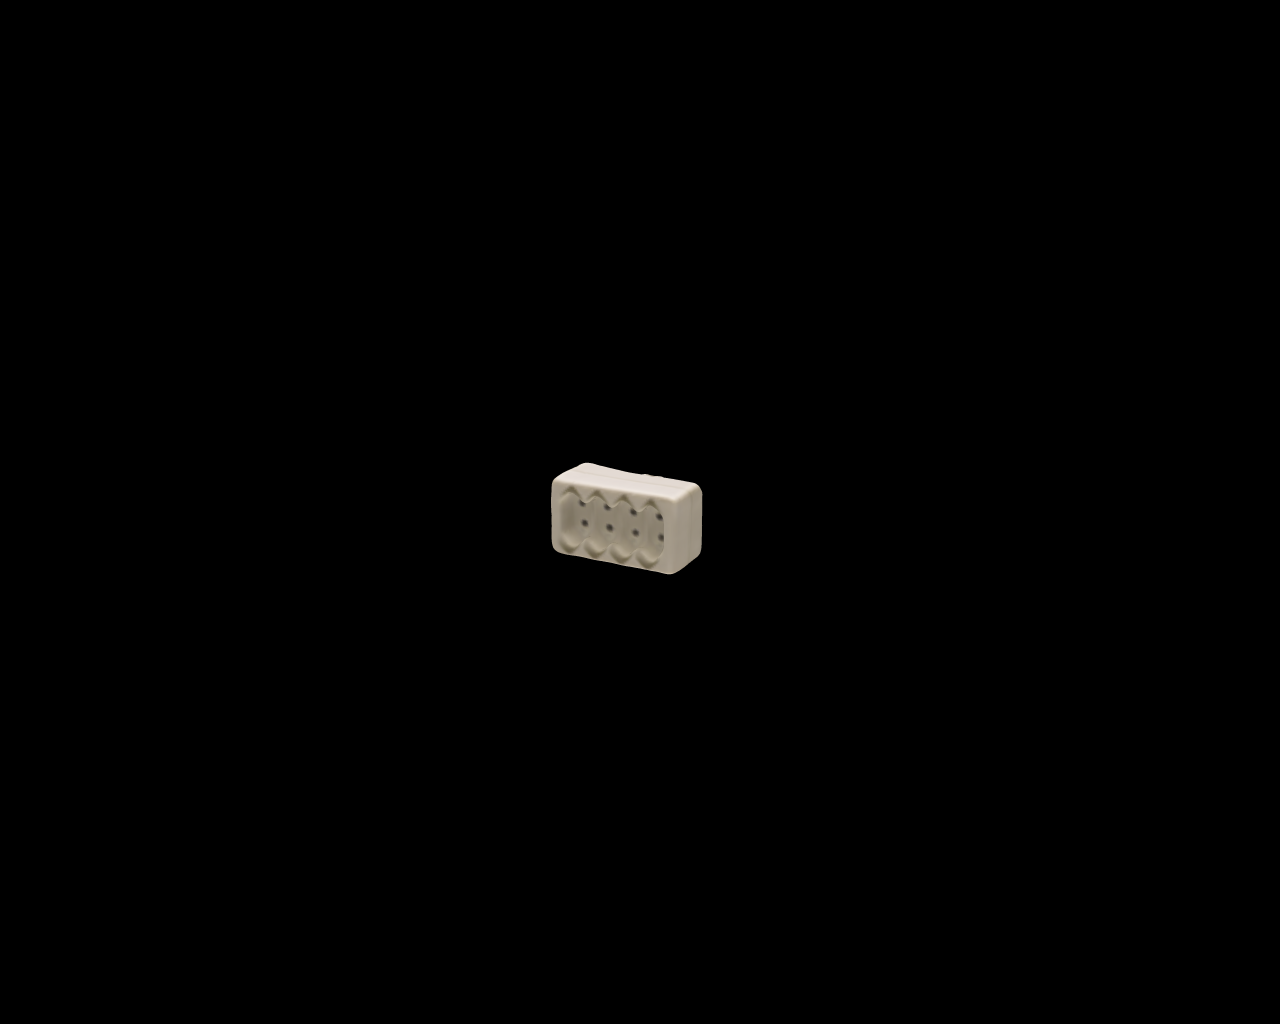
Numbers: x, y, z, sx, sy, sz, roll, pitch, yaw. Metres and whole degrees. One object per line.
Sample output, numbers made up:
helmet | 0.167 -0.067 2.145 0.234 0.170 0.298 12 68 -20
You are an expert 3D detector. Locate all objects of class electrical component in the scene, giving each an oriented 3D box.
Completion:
electrical component | 0.001 -0.003 0.650 0.083 0.047 0.076 11 23 27
